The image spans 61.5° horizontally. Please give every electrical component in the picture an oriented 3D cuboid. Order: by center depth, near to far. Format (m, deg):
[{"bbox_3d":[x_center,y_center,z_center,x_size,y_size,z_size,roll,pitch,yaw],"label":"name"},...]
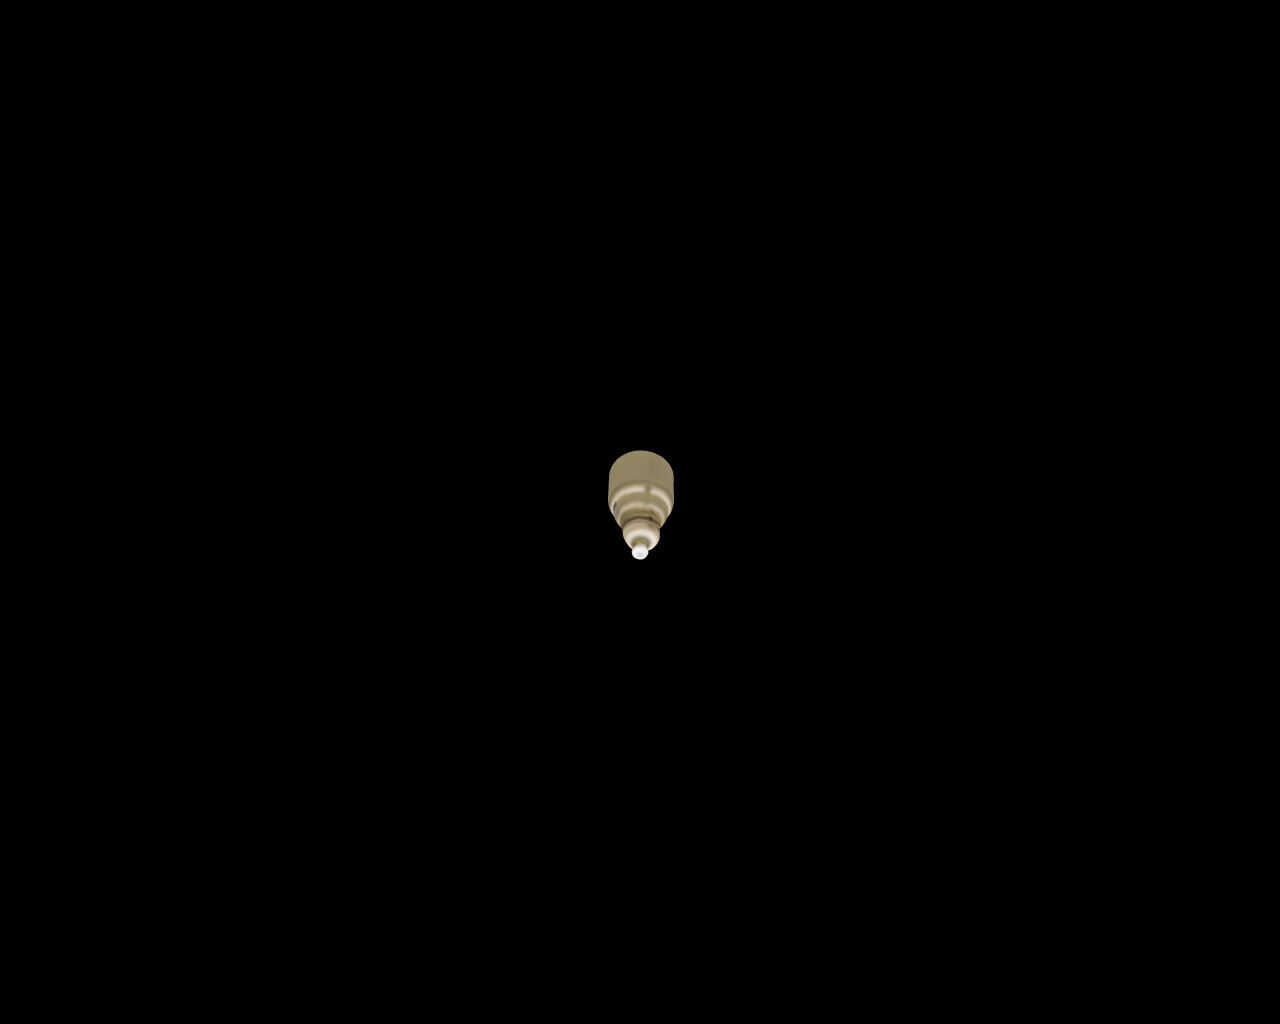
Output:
[{"bbox_3d":[0.001,-0.003,0.650,0.040,0.078,0.040,0,-45,0],"label":"electrical component"}]
